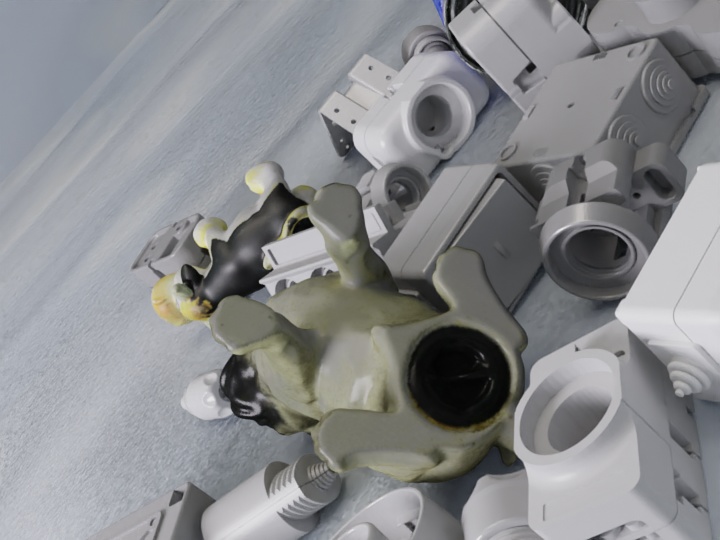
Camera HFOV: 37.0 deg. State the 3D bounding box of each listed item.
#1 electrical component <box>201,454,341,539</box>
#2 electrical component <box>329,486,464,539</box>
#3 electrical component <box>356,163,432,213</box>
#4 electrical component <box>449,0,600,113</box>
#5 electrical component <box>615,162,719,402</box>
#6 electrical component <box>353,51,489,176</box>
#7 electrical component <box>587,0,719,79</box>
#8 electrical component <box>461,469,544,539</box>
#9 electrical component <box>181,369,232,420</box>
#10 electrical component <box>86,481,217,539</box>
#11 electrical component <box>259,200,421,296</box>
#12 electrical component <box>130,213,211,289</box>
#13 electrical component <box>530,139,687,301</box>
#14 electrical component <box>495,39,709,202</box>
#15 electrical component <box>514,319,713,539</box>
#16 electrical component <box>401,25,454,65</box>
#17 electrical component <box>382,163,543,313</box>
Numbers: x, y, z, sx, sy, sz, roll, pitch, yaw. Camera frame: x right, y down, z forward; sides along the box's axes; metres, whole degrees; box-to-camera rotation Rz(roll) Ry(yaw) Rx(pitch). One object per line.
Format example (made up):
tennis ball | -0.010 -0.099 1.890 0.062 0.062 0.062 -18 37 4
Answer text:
electrical component | -0.044 0.130 0.595 0.081 0.043 0.043 -38 25 23
electrical component | 0.013 0.147 0.472 0.099 0.064 0.099 -44 9 9
electrical component | 0.020 -0.047 0.756 0.055 0.048 0.066 -23 33 58
electrical component | 0.110 -0.137 0.677 0.059 0.095 0.053 -42 24 14
electrical component | 0.152 0.010 0.418 0.096 0.062 0.061 -56 25 -18
electrical component | 0.048 -0.115 0.802 0.095 0.054 0.059 -51 24 -7
electrical component | 0.176 -0.149 0.595 0.052 0.074 0.138 -50 27 -9
electrical component | 0.065 0.114 0.431 0.043 0.043 0.062 -39 26 20
electrical component | -0.111 0.092 0.779 0.061 0.035 0.035 -21 35 51
electrical component | -0.124 0.193 0.617 0.109 0.056 0.108 -33 28 31
electrical component | 0.000 0.000 0.691 0.063 0.078 0.121 -38 13 -38
electrical component | -0.157 -0.006 0.978 0.095 0.059 0.053 -16 39 51
electrical component | 0.120 -0.022 0.531 0.078 0.058 0.057 -27 28 39
electrical component | 0.132 -0.078 0.605 0.099 0.048 0.100 -57 25 -19
electrical component | 0.098 0.069 0.426 0.050 0.056 0.089 -33 28 31
electrical component | 0.060 -0.177 0.891 0.043 0.043 0.062 -45 25 8
electrical component | 0.060 -0.005 0.602 0.096 0.062 0.061 -55 24 -16
